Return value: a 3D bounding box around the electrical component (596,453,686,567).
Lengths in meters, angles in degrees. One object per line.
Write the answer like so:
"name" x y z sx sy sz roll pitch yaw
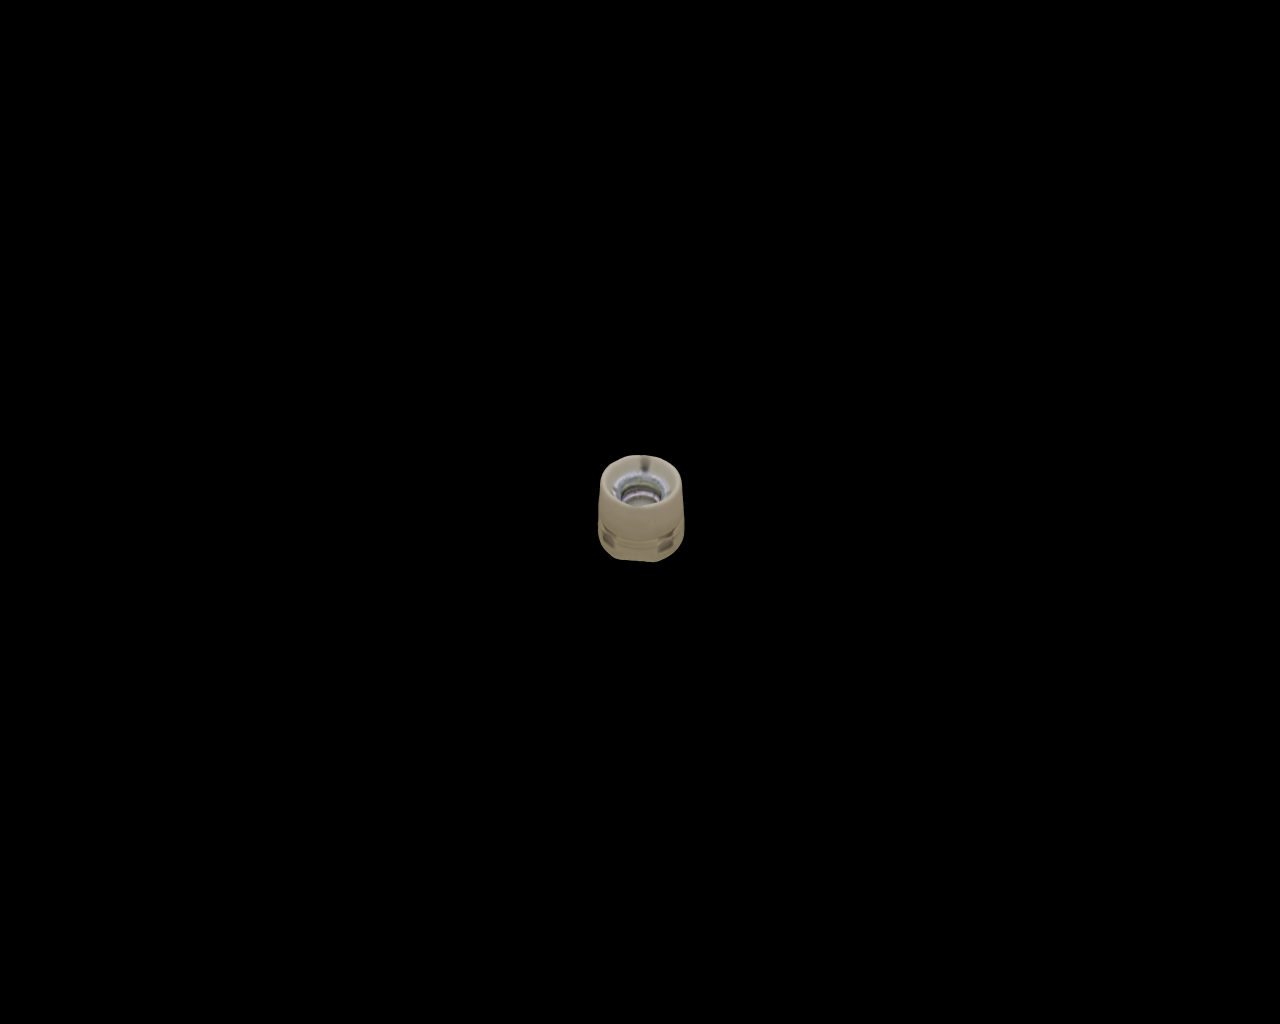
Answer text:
"electrical component" 0.001 -0.003 0.650 0.055 0.047 0.055 0 45 0
